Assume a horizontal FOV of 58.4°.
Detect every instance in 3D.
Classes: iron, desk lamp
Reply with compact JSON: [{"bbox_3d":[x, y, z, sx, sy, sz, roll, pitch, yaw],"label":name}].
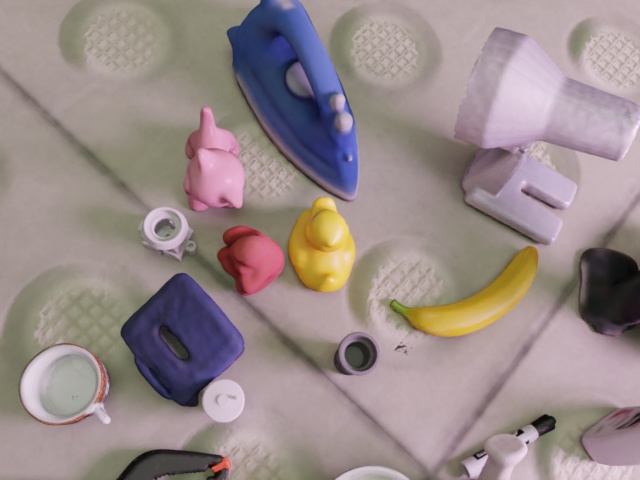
[{"bbox_3d":[-0.011,-0.179,0.661,0.119,0.141,0.258,-26,78,-15],"label":"iron"},{"bbox_3d":[0.234,-0.113,0.637,0.203,0.213,0.118,29,71,2],"label":"desk lamp"}]

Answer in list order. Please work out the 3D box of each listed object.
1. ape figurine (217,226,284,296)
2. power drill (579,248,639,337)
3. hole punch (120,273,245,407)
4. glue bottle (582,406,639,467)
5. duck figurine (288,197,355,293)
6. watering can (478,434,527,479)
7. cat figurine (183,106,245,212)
[{"bbox_3d":[-0.075,0.018,0.615,0.076,0.092,0.078,4,72,-7],"label":"ape figurine"},{"bbox_3d":[0.370,0.025,0.616,0.075,0.208,0.230,11,71,-4],"label":"power drill"},{"bbox_3d":[-0.138,0.104,0.579,0.101,0.091,0.108,-40,82,-18],"label":"hole punch"},{"bbox_3d":[0.340,0.196,0.575,0.078,0.173,0.037,-31,79,-16],"label":"glue bottle"},{"bbox_3d":[0.006,0.002,0.635,0.077,0.086,0.104,-3,73,-9],"label":"duck figurine"},{"bbox_3d":[0.183,0.271,0.518,0.101,0.194,0.173,-32,79,-16],"label":"watering can"},{"bbox_3d":[-0.117,-0.084,0.628,0.067,0.117,0.128,-6,73,-10],"label":"cat figurine"}]
